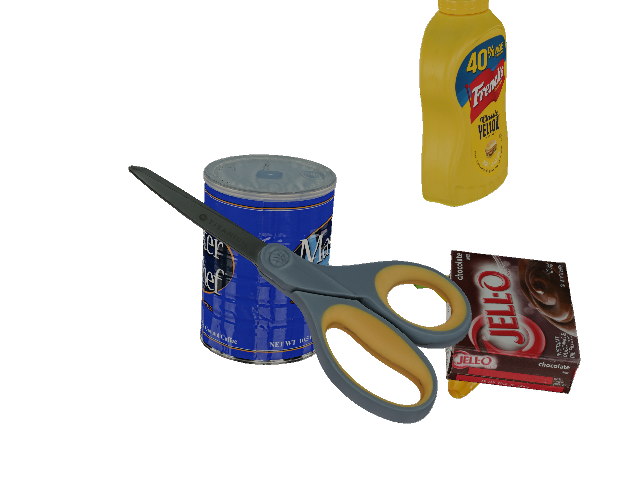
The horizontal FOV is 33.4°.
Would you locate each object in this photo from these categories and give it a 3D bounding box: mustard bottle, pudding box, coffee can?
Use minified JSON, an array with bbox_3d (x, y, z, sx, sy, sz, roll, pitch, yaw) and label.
[{"bbox_3d":[0.120,-0.132,0.893,0.058,0.192,0.096,17,33,38],"label":"mustard bottle"},{"bbox_3d":[0.138,0.058,0.788,0.090,0.039,0.113,7,36,1],"label":"pudding box"},{"bbox_3d":[-0.043,0.013,0.844,0.103,0.140,0.103,3,20,-1],"label":"coffee can"}]

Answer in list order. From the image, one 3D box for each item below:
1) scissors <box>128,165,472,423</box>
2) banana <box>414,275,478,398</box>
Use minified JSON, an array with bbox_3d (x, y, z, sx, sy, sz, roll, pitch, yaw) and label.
[{"bbox_3d":[-0.003,0.008,0.556,0.096,0.202,0.016,-31,-24,-29],"label":"scissors"},{"bbox_3d":[0.147,0.089,1.093,0.070,0.037,0.198,-28,29,10],"label":"banana"}]
